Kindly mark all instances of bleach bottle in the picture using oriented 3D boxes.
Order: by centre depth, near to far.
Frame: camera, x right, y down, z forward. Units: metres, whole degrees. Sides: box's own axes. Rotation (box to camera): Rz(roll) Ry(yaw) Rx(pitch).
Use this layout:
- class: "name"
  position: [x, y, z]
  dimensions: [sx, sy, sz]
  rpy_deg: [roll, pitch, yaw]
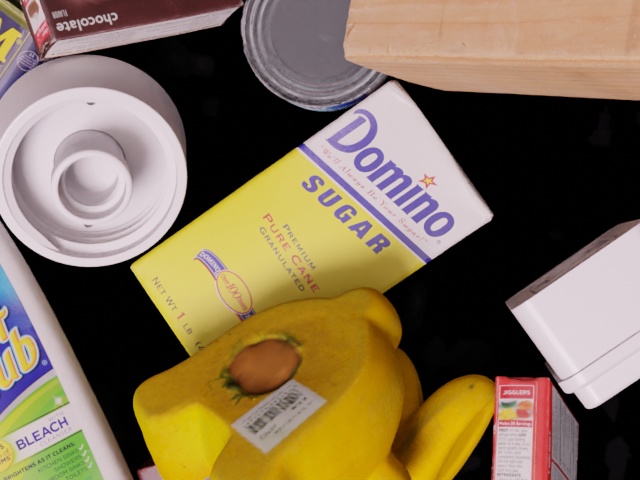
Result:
- class: "bleach bottle"
  position: [-0.189, 0.056, 0.556]
  dimensions: [0.102, 0.068, 0.251]
  rpy_deg: [-28, 93, -21]

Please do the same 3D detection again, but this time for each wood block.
- class: "wood block"
  position: [0.120, -0.116, 0.489]
  dimensions: [0.206, 0.090, 0.091]
  rpy_deg: [11, 93, 43]

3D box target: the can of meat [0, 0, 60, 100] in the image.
- class: "can of meat"
  position: [-0.198, -0.105, 0.596]
  dimensions: [0.102, 0.057, 0.084]
  rpy_deg: [37, 97, 4]

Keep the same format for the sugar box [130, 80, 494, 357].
- class: "sugar box"
  position: [-0.004, 0.001, 0.580]
  dimensions: [0.176, 0.048, 0.093]
  rpy_deg: [-36, 87, 7]

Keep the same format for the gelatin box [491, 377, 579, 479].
- class: "gelatin box"
  position: [0.108, 0.116, 0.537]
  dimensions: [0.030, 0.089, 0.073]
  rpy_deg: [-2, 66, 22]

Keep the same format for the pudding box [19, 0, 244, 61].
- class: "pudding box"
  position: [-0.107, -0.151, 0.566]
  dimensions: [0.113, 0.039, 0.090]
  rpy_deg: [-19, 87, -26]

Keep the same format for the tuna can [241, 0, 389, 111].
- class: "tuna can"
  position: [0.002, -0.114, 0.583]
  dimensions: [0.086, 0.033, 0.086]
  rpy_deg: [0, 91, 7]

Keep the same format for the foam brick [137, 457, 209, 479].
- class: "foam brick"
  position: [-0.059, 0.148, 0.588]
  dimensions: [0.053, 0.051, 0.078]
  rpy_deg: [-19, 89, 6]
